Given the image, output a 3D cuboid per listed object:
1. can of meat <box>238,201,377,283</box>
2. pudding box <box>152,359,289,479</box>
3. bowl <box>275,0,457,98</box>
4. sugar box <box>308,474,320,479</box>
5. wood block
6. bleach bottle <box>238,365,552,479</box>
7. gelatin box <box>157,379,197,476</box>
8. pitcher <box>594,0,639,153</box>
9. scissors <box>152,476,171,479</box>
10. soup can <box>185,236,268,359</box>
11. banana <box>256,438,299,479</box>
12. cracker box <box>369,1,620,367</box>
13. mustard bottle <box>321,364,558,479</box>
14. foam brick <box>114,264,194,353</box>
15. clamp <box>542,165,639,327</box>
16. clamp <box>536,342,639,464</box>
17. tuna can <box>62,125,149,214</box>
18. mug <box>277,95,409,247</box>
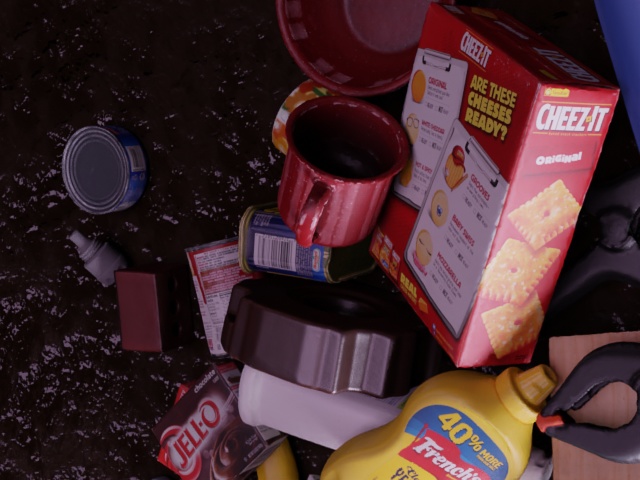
[{"bbox_3d":[-0.006,0.001,0.889,0.084,0.101,0.057,9,101,28],"label":"can of meat"},{"bbox_3d":[-0.091,0.174,0.961,0.114,0.039,0.090,-47,70,29],"label":"pudding box"},{"bbox_3d":[0.045,-0.196,0.856,0.162,0.055,0.162,5,99,30],"label":"bowl"},{"bbox_3d":[0.013,0.270,0.877,0.048,0.176,0.093,15,96,-16],"label":"sugar box"},{"bbox_3d":[0.221,0.172,0.746,0.090,0.090,0.206,-8,73,32],"label":"wood block"},{"bbox_3d":[0.063,0.148,0.867,0.251,0.102,0.068,18,117,27],"label":"bleach bottle"},{"bbox_3d":[-0.111,0.190,1.021,0.073,0.030,0.089,29,110,25],"label":"gelatin box"},{"bbox_3d":[0.259,-0.107,0.674,0.145,0.149,0.243,-14,83,15],"label":"pitcher"},{"bbox_3d":[-0.126,0.331,1.052,0.096,0.016,0.202,-15,90,44],"label":"scissors"},{"bbox_3d":[-0.077,0.049,0.958,0.069,0.068,0.102,-13,91,32],"label":"soup can"},{"bbox_3d":[-0.049,0.247,0.980,0.070,0.037,0.198,9,96,13],"label":"banana"},{"bbox_3d":[0.116,-0.042,0.767,0.164,0.072,0.214,-125,41,-53],"label":"cracker box"},{"bbox_3d":[0.095,0.150,0.776,0.096,0.058,0.192,46,117,-2],"label":"mustard bottle"},{"bbox_3d":[-0.158,0.063,1.018,0.051,0.052,0.078,-1,98,31],"label":"foam brick"},{"bbox_3d":[0.217,0.003,0.789,0.210,0.036,0.164,4,92,30],"label":"clamp"},{"bbox_3d":[0.226,0.106,0.683,0.172,0.039,0.120,-32,59,27],"label":"clamp"},{"bbox_3d":[-0.209,-0.069,1.040,0.086,0.033,0.086,5,100,31],"label":"tuna can"},{"bbox_3d":[0.009,-0.041,0.800,0.093,0.117,0.082,21,137,5],"label":"mug"}]
